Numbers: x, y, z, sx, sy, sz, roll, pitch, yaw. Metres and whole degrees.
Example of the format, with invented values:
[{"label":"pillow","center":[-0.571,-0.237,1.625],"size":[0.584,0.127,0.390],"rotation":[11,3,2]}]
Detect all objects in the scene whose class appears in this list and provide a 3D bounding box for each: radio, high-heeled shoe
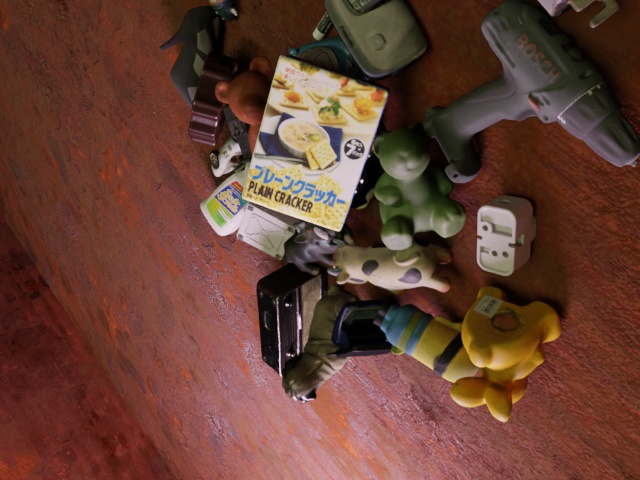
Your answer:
[{"label":"radio","center":[-0.056,0.163,1.113],"size":[0.073,0.131,0.229],"rotation":[27,129,41]},{"label":"high-heeled shoe","center":[-0.235,-0.358,1.105],"size":[0.086,0.145,0.248],"rotation":[50,169,25]}]

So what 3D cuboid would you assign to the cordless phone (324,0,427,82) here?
[{"label":"cordless phone","center":[0.110,-0.315,0.706],"size":[0.184,0.089,0.146],"rotation":[-34,83,35]}]

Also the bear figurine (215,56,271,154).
[{"label":"bear figurine","center":[-0.084,-0.183,0.870],"size":[0.120,0.132,0.195],"rotation":[-25,117,11]}]

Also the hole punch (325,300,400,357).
[{"label":"hole punch","center":[0.084,0.162,0.960],"size":[0.115,0.142,0.092],"rotation":[131,133,-62]}]

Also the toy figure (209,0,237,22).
[{"label":"toy figure","center":[-0.179,-0.472,0.961],"size":[0.064,0.058,0.154],"rotation":[-94,5,-59]}]

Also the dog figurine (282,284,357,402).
[{"label":"dog figurine","center":[-0.004,0.193,1.022],"size":[0.121,0.190,0.172],"rotation":[-26,88,52]}]

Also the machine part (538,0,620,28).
[{"label":"machine part","center":[0.223,-0.323,0.561],"size":[0.243,0.079,0.079],"rotation":[55,141,12]}]

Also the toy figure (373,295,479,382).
[{"label":"toy figure","center":[0.170,0.161,0.864],"size":[0.180,0.089,0.082],"rotation":[28,138,14]}]

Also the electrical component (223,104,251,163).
[{"label":"electrical component","center":[-0.106,-0.217,0.967],"size":[0.058,0.115,0.134],"rotation":[0,112,53]}]

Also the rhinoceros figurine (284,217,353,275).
[{"label":"rhinoceros figurine","center":[-0.002,-0.003,0.968],"size":[0.112,0.073,0.190],"rotation":[33,151,-14]}]

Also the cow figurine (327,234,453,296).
[{"label":"cow figurine","center":[0.099,0.040,0.861],"size":[0.195,0.127,0.085],"rotation":[-11,60,51]}]

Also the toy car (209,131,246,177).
[{"label":"toy car","center":[-0.160,-0.187,1.082],"size":[0.202,0.073,0.056],"rotation":[-32,82,52]}]

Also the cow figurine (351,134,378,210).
[{"label":"cow figurine","center":[0.062,-0.125,0.866],"size":[0.098,0.068,0.167],"rotation":[43,141,17]}]

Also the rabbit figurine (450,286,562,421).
[{"label":"rabbit figurine","center":[0.262,0.178,0.761],"size":[0.122,0.162,0.173],"rotation":[13,139,31]}]

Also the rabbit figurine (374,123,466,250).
[{"label":"rabbit figurine","center":[0.131,-0.095,0.748],"size":[0.170,0.121,0.159],"rotation":[67,-163,-51]}]

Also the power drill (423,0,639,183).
[{"label":"power drill","center":[0.234,-0.147,0.646],"size":[0.232,0.086,0.207],"rotation":[61,146,6]}]

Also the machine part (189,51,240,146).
[{"label":"machine part","center":[-0.202,-0.264,1.023],"size":[0.056,0.179,0.179],"rotation":[16,136,-9]}]

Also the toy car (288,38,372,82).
[{"label":"toy car","center":[0.000,-0.254,0.839],"size":[0.162,0.103,0.109],"rotation":[6,115,50]}]
